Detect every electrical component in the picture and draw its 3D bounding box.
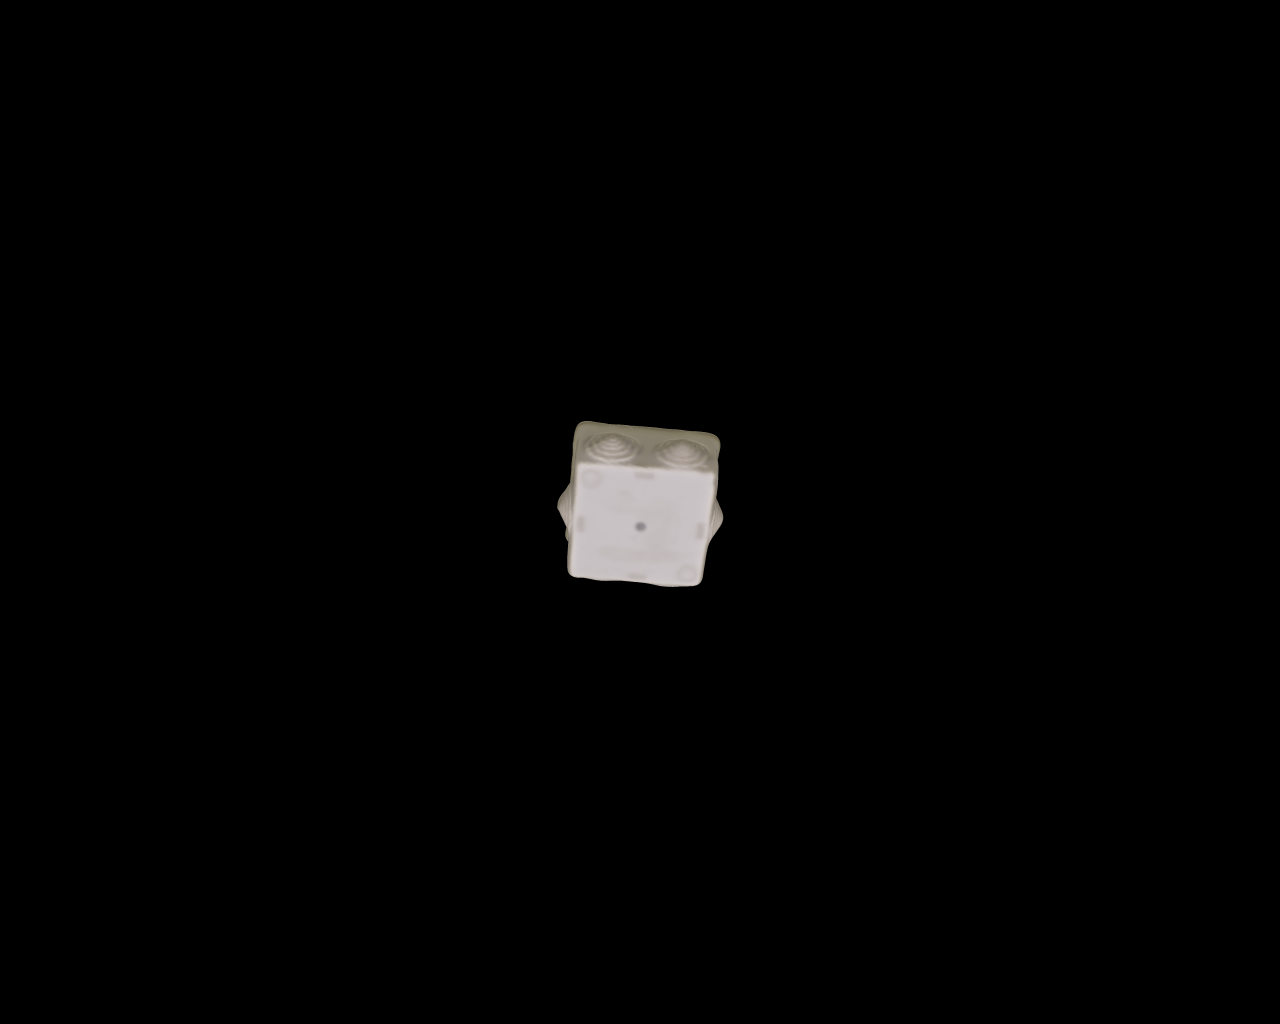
[{"bbox_3d":[0.001,-0.003,0.650,0.100,0.099,0.048,5,31,-3],"label":"electrical component"}]
